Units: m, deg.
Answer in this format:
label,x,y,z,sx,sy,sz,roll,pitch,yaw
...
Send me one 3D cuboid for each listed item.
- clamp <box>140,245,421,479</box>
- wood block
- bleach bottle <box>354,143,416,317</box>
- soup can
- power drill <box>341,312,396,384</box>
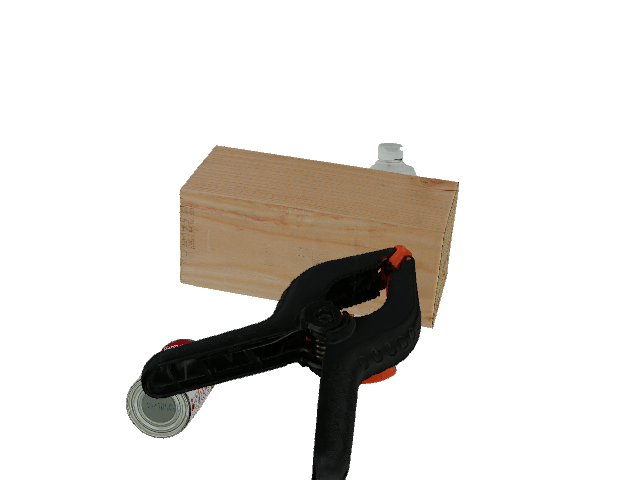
label,x,y,z,sx,sy,sz,roll,pitch,yaw
clamp,0.006,0.060,0.559,0.120,0.039,0.171,37,52,28
wood block,-0.001,-0.005,0.858,0.206,0.090,0.090,9,30,10
bleach bottle,0.074,0.004,1.339,0.102,0.251,0.068,-3,16,-19
soup can,-0.150,0.149,1.082,0.068,0.068,0.102,0,15,11
power drill,0.045,0.045,1.074,0.057,0.188,0.185,-8,22,-33
